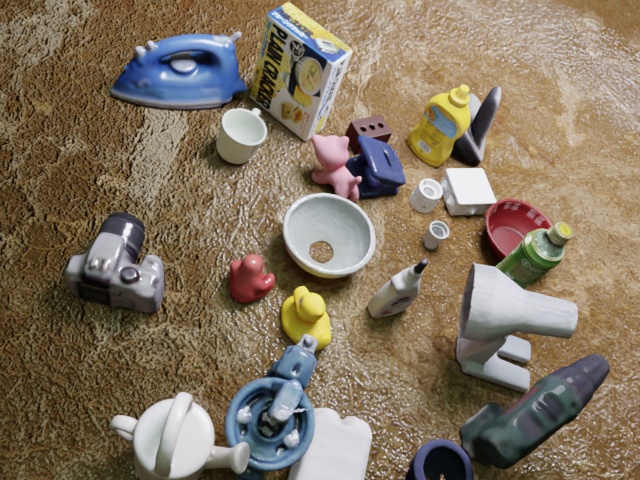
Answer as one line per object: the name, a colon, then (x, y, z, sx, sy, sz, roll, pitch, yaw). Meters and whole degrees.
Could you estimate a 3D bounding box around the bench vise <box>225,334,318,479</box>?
bench vise: (-0.059, 0.208, 0.778, 0.121, 0.219, 0.207, 12, 57, -9)

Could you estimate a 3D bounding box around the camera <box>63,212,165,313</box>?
camera: (-0.304, 0.026, 0.887, 0.143, 0.100, 0.137, 15, 56, -8)

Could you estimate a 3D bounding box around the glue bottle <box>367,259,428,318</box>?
glue bottle: (0.139, 0.076, 0.949, 0.078, 0.173, 0.037, -15, 65, -24)

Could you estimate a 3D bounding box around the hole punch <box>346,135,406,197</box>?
hole punch: (0.117, -0.151, 1.131, 0.101, 0.091, 0.108, -9, 62, -21)

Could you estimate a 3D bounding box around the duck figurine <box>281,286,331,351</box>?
duck figurine: (-0.016, 0.123, 0.926, 0.078, 0.086, 0.104, -23, 68, -27)

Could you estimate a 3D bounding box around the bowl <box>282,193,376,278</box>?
bowl: (0.009, 0.004, 1.013, 0.168, 0.074, 0.167, 8, 58, -12)

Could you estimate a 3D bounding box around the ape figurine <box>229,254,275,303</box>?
ape figurine: (-0.113, 0.056, 0.933, 0.077, 0.092, 0.076, 38, 56, 8)

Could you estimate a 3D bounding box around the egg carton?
egg carton: (0.014, 0.321, 0.823, 0.107, 0.069, 0.150, 20, 56, -5)

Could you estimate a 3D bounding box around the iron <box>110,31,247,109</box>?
iron: (-0.270, -0.337, 1.096, 0.259, 0.141, 0.118, -12, 63, -23)

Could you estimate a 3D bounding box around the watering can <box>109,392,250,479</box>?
watering can: (-0.178, 0.255, 0.729, 0.173, 0.194, 0.101, 0, 59, -17)

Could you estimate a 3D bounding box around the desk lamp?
desk lamp: (0.300, 0.141, 0.935, 0.203, 0.213, 0.118, 19, 56, -5)

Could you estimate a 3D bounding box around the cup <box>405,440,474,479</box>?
cup: (0.174, 0.356, 0.835, 0.117, 0.095, 0.092, 45, 57, 12)

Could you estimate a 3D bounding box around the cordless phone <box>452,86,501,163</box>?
cordless phone: (0.345, -0.270, 1.219, 0.094, 0.185, 0.147, 17, 56, -6)

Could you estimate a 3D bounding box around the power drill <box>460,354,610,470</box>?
power drill: (0.308, 0.266, 0.864, 0.230, 0.208, 0.075, -28, 71, -29)

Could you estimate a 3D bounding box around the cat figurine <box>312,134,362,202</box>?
cat figurine: (0.034, -0.143, 1.085, 0.067, 0.117, 0.127, -28, 71, -29)
